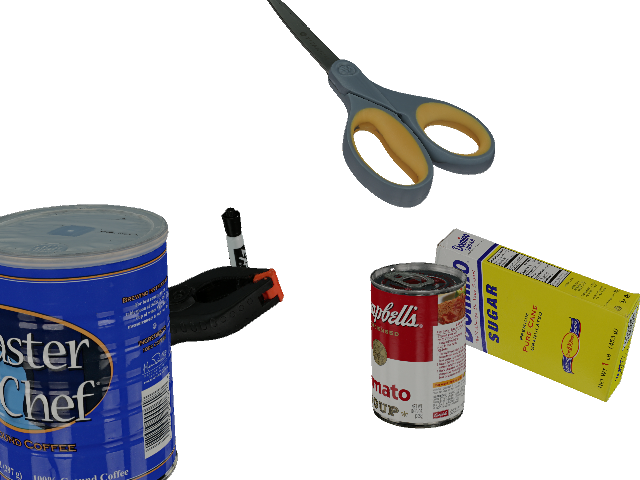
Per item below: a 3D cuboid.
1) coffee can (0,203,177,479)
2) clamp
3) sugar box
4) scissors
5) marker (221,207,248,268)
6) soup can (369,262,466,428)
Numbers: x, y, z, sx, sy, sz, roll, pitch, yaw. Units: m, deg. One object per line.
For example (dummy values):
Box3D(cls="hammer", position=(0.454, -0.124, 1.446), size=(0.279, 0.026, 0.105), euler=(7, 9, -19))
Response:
Box3D(cls="coffee can", position=(-0.132, 0.060, 0.585), size=(0.103, 0.140, 0.103), euler=(0, 16, 0))
Box3D(cls="clamp", position=(-0.117, 0.065, 0.869), size=(0.171, 0.039, 0.120), euler=(-14, 38, 13))
Box3D(cls="sugar box", position=(0.181, 0.063, 0.930), size=(0.176, 0.093, 0.048), euler=(19, 33, 24))
Box3D(cls="scissors", position=(0.035, -0.093, 0.634), size=(0.096, 0.016, 0.202), euler=(-5, 46, -16))
Box3D(cls="marker", position=(-0.085, 0.021, 1.112), size=(0.020, 0.121, 0.020), euler=(-5, 30, 3))
Box3D(cls="soup can", position=(0.069, 0.073, 0.759), size=(0.068, 0.102, 0.068), euler=(-1, 15, 0))
